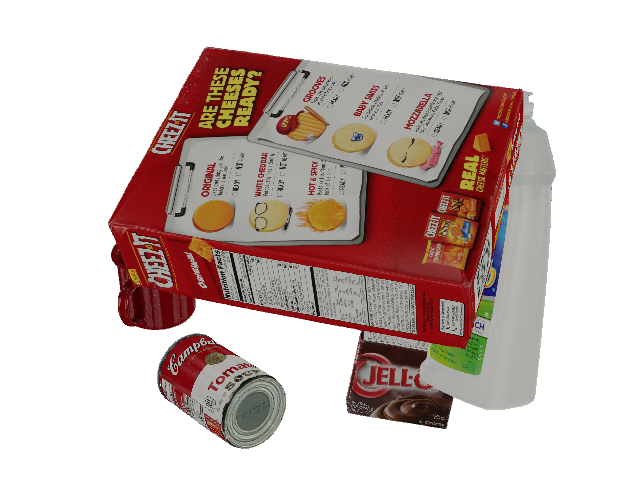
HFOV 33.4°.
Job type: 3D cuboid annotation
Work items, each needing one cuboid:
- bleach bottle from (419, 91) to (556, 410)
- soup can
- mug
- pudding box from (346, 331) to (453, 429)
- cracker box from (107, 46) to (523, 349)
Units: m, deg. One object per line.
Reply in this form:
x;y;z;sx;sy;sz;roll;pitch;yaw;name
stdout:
0.140;0.004;0.868;0.067;0.251;0.103;-4;14;-33;bleach bottle
-0.087;0.130;0.927;0.068;0.068;0.102;0;17;-42;soup can
-0.185;0.051;1.169;0.093;0.081;0.117;11;33;18;mug
0.091;0.150;1.159;0.113;0.090;0.039;9;22;-2;pudding box
0.004;-0.031;0.655;0.214;0.164;0.072;9;-39;15;cracker box
